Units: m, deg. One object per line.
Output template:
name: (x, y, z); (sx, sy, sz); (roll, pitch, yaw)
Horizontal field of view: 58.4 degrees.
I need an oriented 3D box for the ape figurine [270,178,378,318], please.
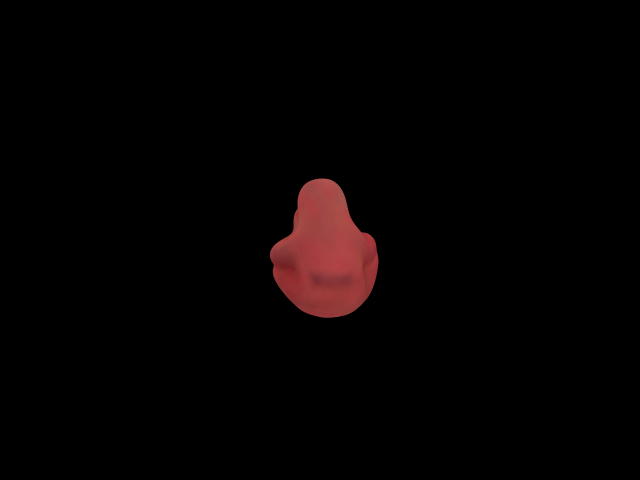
ape figurine: (0.004, 0.001, 0.400); (0.078, 0.092, 0.076); (0, 21, 0)
